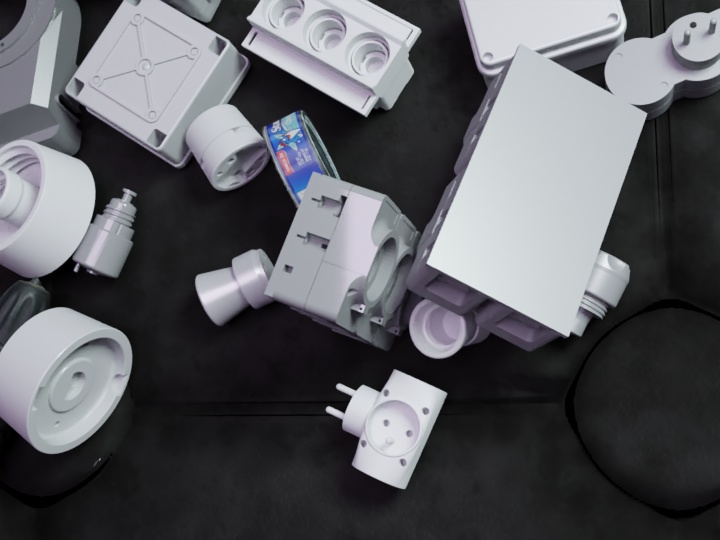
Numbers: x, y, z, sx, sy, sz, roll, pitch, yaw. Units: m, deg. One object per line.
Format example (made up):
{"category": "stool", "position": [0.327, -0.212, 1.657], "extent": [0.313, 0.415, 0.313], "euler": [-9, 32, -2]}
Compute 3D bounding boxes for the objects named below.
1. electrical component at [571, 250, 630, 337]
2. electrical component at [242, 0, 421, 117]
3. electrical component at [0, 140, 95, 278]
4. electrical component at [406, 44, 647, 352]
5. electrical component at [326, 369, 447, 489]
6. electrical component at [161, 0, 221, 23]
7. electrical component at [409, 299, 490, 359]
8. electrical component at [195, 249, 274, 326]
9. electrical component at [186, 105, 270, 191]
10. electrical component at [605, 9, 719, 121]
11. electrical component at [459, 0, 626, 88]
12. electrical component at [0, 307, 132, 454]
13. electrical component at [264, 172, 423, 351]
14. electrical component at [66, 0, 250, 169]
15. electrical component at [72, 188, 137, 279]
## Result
{"category": "electrical component", "position": [0.165, 0.017, 0.778], "extent": [0.043, 0.043, 0.062], "euler": [26, 88, 18]}
{"category": "electrical component", "position": [-0.020, -0.178, 0.854], "extent": [0.121, 0.063, 0.078], "euler": [32, 88, 18]}
{"category": "electrical component", "position": [-0.276, -0.054, 0.876], "extent": [0.108, 0.060, 0.108], "euler": [-14, 64, 30]}
{"category": "electrical component", "position": [0.116, -0.049, 0.757], "extent": [0.105, 0.060, 0.186], "euler": [27, 67, -7]}
{"category": "electrical component", "position": [0.013, 0.110, 0.796], "extent": [0.079, 0.044, 0.077], "euler": [23, 85, 17]}
{"category": "electrical component", "position": [-0.148, -0.252, 0.902], "extent": [0.096, 0.061, 0.061], "euler": [25, 86, 18]}
{"category": "electrical component", "position": [0.070, 0.039, 0.785], "extent": [0.044, 0.065, 0.044], "euler": [1, 93, 30]}
{"category": "electrical component", "position": [-0.095, 0.013, 0.843], "extent": [0.055, 0.045, 0.045], "euler": [-25, 74, 8]}
{"category": "electrical component", "position": [-0.107, -0.099, 0.865], "extent": [0.055, 0.055, 0.047], "euler": [-38, 69, 4]}
{"category": "electrical component", "position": [0.245, -0.161, 0.778], "extent": [0.138, 0.074, 0.052], "euler": [-23, 74, 9]}
{"category": "electrical component", "position": [0.139, -0.191, 0.819], "extent": [0.113, 0.057, 0.078], "euler": [-16, 75, 11]}
{"category": "electrical component", "position": [-0.237, 0.081, 0.836], "extent": [0.060, 0.108, 0.108], "euler": [27, 86, 24]}
{"category": "electrical component", "position": [0.000, 0.000, 0.767], "extent": [0.062, 0.150, 0.089], "euler": [20, 84, 18]}
{"category": "electrical component", "position": [-0.167, -0.159, 0.891], "extent": [0.109, 0.056, 0.108], "euler": [32, 88, 17]}
{"category": "electrical component", "position": [-0.205, -0.029, 0.882], "extent": [0.040, 0.040, 0.078], "euler": [22, 85, 17]}
